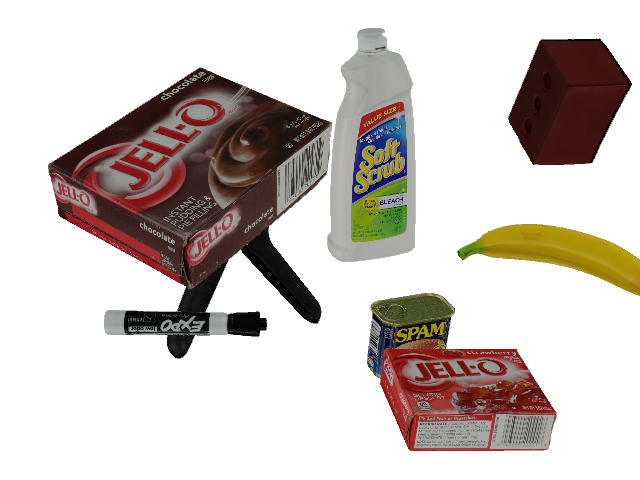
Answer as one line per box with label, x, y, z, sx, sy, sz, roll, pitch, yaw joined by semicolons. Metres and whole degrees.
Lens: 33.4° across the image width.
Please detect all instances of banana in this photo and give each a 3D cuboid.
banana;0.238;0.017;1.043;0.198;0.037;0.069;10;47;25

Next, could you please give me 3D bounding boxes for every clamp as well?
clamp;-0.072;-0.003;0.992;0.164;0.210;0.036;-3;0;-37

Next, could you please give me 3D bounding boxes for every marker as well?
marker;-0.100;0.062;0.797;0.121;0.020;0.020;0;0;4

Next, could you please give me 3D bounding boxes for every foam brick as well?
foam brick;0.177;-0.099;0.766;0.051;0.053;0.078;-5;-41;-18

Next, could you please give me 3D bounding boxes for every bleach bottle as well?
bleach bottle;0.053;-0.105;1.171;0.102;0.251;0.068;-9;25;-11

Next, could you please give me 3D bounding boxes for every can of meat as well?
can of meat;0.109;0.119;1.312;0.101;0.084;0.057;-7;29;-25

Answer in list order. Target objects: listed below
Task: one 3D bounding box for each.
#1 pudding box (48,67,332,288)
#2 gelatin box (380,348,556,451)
pudding box;-0.062;-0.035;0.529;0.090;0.039;0.113;27;46;26
gelatin box;0.086;0.094;0.642;0.089;0.030;0.073;2;24;-11
